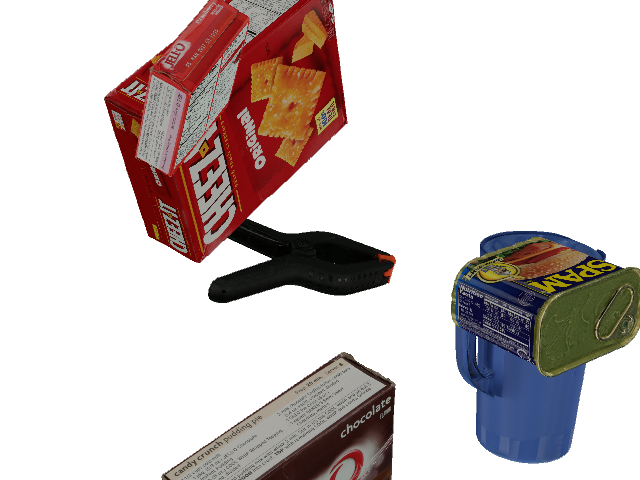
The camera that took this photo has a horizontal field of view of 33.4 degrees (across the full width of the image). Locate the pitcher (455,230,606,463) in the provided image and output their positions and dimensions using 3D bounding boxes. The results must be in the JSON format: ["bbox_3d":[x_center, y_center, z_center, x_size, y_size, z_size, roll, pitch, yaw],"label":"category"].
[{"bbox_3d":[0.225,0.119,1.176,0.149,0.243,0.145,6,18,11],"label":"pitcher"}]

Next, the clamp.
[{"bbox_3d":[-0.025,0.024,1.067,0.210,0.036,0.164,10,29,-10],"label":"clamp"}]

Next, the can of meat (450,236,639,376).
[{"bbox_3d":[0.150,0.040,0.711,0.101,0.057,0.084,-16,26,-33],"label":"can of meat"}]

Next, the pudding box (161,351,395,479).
[{"bbox_3d":[-0.016,0.116,0.487,0.039,0.090,0.113,30,47,34],"label":"pudding box"}]

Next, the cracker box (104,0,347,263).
[{"bbox_3d":[-0.069,-0.110,0.913,0.072,0.164,0.213,27,57,28],"label":"cracker box"}]

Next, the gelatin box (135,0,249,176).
[{"bbox_3d":[-0.079,-0.093,0.647,0.030,0.073,0.089,30,-34,4],"label":"gelatin box"}]
